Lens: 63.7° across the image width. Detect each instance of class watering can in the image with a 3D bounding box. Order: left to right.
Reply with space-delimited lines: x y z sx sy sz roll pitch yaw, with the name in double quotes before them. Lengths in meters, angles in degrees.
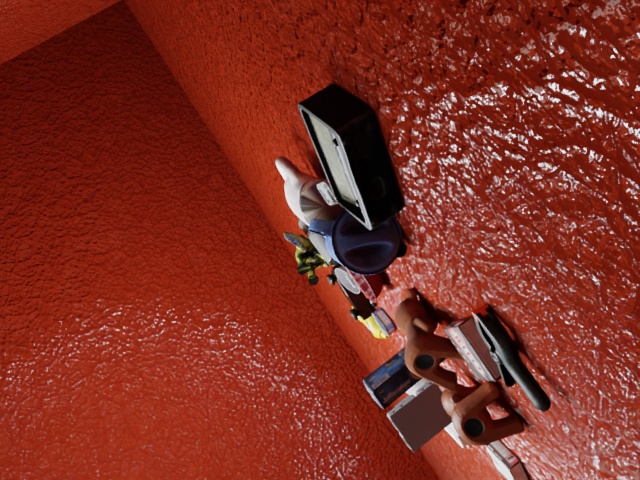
"watering can" 0.004 -0.065 1.296 0.343 0.104 0.226 54 173 -23

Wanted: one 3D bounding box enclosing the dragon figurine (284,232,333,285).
"dragon figurine" -0.042 0.002 1.693 0.402 0.122 0.248 53 -170 -49
